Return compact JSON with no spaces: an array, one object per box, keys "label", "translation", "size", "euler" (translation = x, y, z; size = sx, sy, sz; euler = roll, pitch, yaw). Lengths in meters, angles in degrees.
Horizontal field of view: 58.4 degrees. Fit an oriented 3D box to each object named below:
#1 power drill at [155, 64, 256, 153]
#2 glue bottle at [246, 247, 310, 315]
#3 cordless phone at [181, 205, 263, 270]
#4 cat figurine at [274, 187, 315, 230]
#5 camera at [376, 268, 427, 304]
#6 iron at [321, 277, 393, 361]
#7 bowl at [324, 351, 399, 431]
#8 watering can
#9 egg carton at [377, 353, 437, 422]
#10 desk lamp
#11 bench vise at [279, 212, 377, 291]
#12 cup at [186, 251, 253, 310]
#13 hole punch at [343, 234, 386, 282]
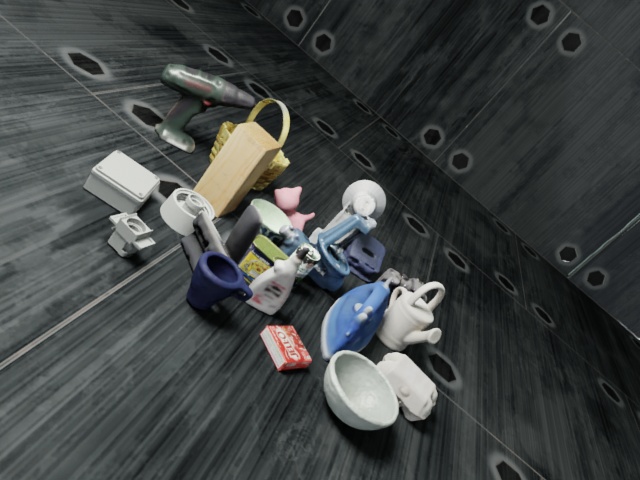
[{"label":"power drill","translation":[-0.306,-0.327,1.430],"size":[0.230,0.208,0.075],"euler":[26,28,-29]},{"label":"glue bottle","translation":[-0.076,0.074,1.141],"size":[0.078,0.173,0.037],"euler":[29,27,-24]},{"label":"cordless phone","translation":[-0.180,-0.017,1.127],"size":[0.094,0.185,0.147],"euler":[8,40,-50]},{"label":"cat figurine","translation":[-0.074,-0.080,1.465],"size":[0.128,0.117,0.067],"euler":[35,25,-14]},{"label":"camera","translation":[0.221,0.155,1.522],"size":[0.143,0.100,0.137],"euler":[37,25,-9]},{"label":"iron","translation":[0.093,0.166,1.270],"size":[0.118,0.141,0.259],"euler":[42,25,3]},{"label":"bowl","translation":[0.065,0.299,1.092],"size":[0.168,0.074,0.167],"euler":[33,26,-18]},{"label":"watering can","translation":[0.231,0.179,1.385],"size":[0.172,0.194,0.101],"euler":[51,26,22]},{"label":"egg carton","translation":[0.185,0.316,1.240],"size":[0.150,0.069,0.107],"euler":[45,25,9]},{"label":"desk lamp","translation":[0.081,-0.054,1.531],"size":[0.118,0.213,0.203],"euler":[40,25,-3]},{"label":"bench vise","translation":[0.016,0.013,1.319],"size":[0.208,0.219,0.121],"euler":[19,33,-40]},{"label":"cup","translation":[-0.189,0.090,1.047],"size":[0.118,0.095,0.092],"euler":[37,25,-9]},{"label":"hole punch","translation":[0.124,0.045,1.574],"size":[0.109,0.091,0.101],"euler":[33,26,-16]}]
